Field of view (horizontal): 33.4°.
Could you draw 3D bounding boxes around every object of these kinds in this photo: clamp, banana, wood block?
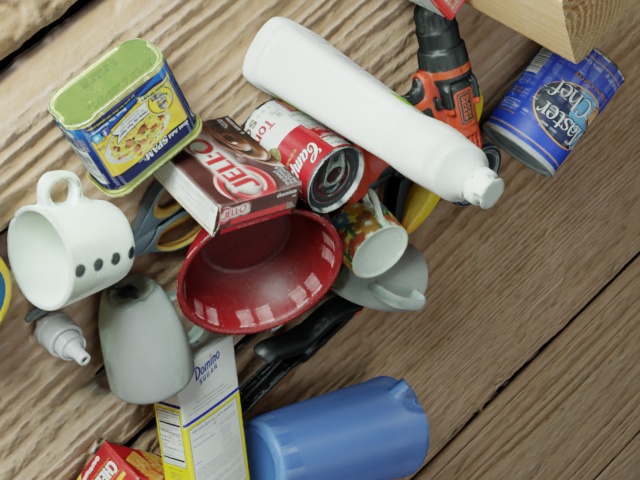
[{"bbox_3d":[-0.022,0.113,1.182,0.209,0.036,0.165,-37,166,-32],"label":"clamp"},{"bbox_3d":[0.137,-0.098,1.198,0.069,0.037,0.198,-28,146,-55],"label":"banana"},{"bbox_3d":[0.170,-0.254,0.944,0.091,0.206,0.090,-47,146,-7],"label":"wood block"},{"bbox_3d":[0.083,-0.075,1.160,0.171,0.039,0.120,-52,146,8],"label":"clamp"}]

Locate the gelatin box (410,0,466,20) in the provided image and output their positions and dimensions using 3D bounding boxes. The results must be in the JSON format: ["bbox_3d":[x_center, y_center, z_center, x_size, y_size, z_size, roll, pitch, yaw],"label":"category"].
[{"bbox_3d":[0.080,-0.240,0.958,0.030,0.089,0.073,-56,146,2],"label":"gelatin box"}]

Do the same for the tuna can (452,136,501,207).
[{"bbox_3d":[0.175,-0.083,1.265,0.086,0.034,0.086,-31,142,-28],"label":"tuna can"}]

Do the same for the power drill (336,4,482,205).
[{"bbox_3d":[0.076,-0.133,1.059,0.187,0.057,0.184,-28,118,-22],"label":"power drill"}]

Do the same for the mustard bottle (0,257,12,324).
[{"bbox_3d":[-0.287,0.033,0.810,0.096,0.058,0.191,-35,143,-23],"label":"mustard bottle"}]

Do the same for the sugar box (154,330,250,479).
[{"bbox_3d":[-0.123,0.190,1.101,0.093,0.048,0.176,-30,119,-51],"label":"sugar box"}]

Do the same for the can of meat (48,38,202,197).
[{"bbox_3d":[-0.154,-0.098,0.846,0.102,0.058,0.084,-42,143,-14],"label":"can of meat"}]

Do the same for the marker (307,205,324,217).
[{"bbox_3d":[-0.007,0.001,1.049,0.020,0.020,0.121,-27,140,-32],"label":"marker"}]

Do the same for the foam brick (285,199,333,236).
[{"bbox_3d":[-0.022,-0.017,1.080,0.053,0.051,0.078,-40,145,-11],"label":"foam brick"}]

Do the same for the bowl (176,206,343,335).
[{"bbox_3d":[-0.062,0.015,0.997,0.162,0.055,0.162,-14,137,-13],"label":"bowl"}]

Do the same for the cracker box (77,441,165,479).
[{"bbox_3d":[-0.201,0.318,1.165,0.164,0.072,0.213,-53,147,1],"label":"cracker box"}]

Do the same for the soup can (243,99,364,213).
[{"bbox_3d":[-0.017,-0.079,0.981,0.068,0.102,0.068,-30,141,-29],"label":"soup can"}]

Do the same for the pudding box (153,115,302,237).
[{"bbox_3d":[-0.085,-0.057,0.914,0.089,0.114,0.039,-18,137,-39],"label":"pudding box"}]

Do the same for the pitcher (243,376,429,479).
[{"bbox_3d":[0.005,0.259,1.309,0.242,0.145,0.149,-6,88,-43],"label":"pitcher"}]

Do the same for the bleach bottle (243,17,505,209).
[{"bbox_3d":[0.049,-0.102,0.904,0.102,0.251,0.068,14,110,-54],"label":"bleach bottle"}]

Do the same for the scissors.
[{"bbox_3d":[-0.175,-0.002,0.947,0.201,0.016,0.096,-26,137,-33],"label":"scissors"}]

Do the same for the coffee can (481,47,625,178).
[{"bbox_3d":[0.271,-0.159,1.246,0.140,0.103,0.102,-53,146,2],"label":"coffee can"}]
